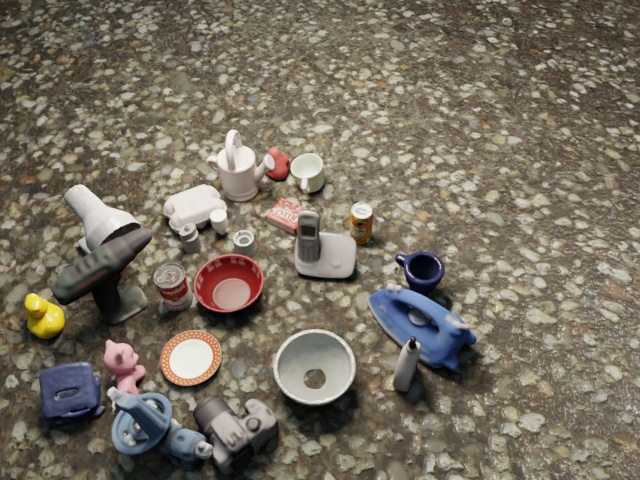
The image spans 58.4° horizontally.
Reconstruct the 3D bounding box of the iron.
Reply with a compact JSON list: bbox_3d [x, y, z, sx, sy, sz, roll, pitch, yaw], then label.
[{"bbox_3d":[0.208,0.160,1.228,0.257,0.141,0.119,31,59,22],"label":"iron"}]

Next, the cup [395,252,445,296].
[{"bbox_3d":[0.222,0.082,1.317,0.117,0.095,0.092,26,57,19],"label":"cup"}]

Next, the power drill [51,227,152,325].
[{"bbox_3d":[-0.450,0.087,1.247,0.230,0.208,0.075,-31,58,-21],"label":"power drill"}]

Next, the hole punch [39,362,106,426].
[{"bbox_3d":[-0.499,0.308,1.152,0.109,0.091,0.101,-12,53,-9],"label":"hole punch"}]

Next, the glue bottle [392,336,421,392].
[{"bbox_3d":[0.179,0.237,1.149,0.037,0.173,0.078,20,55,15],"label":"glue bottle"}]

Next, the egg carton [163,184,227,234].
[{"bbox_3d":[-0.319,-0.078,1.461,0.150,0.069,0.107,-24,56,-17],"label":"egg carton"}]

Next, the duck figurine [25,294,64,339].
[{"bbox_3d":[-0.618,0.163,1.268,0.078,0.086,0.104,-32,58,-21],"label":"duck figurine"}]

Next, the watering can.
[{"bbox_3d":[-0.206,-0.199,1.475,0.173,0.194,0.100,-11,53,-7],"label":"watering can"}]

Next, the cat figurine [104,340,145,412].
[{"bbox_3d":[-0.402,0.268,1.165,0.067,0.118,0.127,-11,53,-7],"label":"cat figurine"}]

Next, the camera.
[{"bbox_3d":[-0.172,0.353,1.108,0.143,0.101,0.136,-36,60,-24],"label":"camera"}]

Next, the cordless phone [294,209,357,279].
[{"bbox_3d":[0.012,0.005,1.321,0.147,0.185,0.094,3,52,3],"label":"cordless phone"}]

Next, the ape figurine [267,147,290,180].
[{"bbox_3d":[-0.119,-0.213,1.549,0.078,0.092,0.076,-13,53,-9],"label":"ape figurine"}]

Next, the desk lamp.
[{"bbox_3d":[-0.503,-0.019,1.326,0.202,0.214,0.118,36,61,25],"label":"desk lamp"}]

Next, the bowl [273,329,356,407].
[{"bbox_3d":[-0.010,0.274,1.184,0.167,0.075,0.167,0,52,0],"label":"bowl"}]

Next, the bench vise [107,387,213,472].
[{"bbox_3d":[-0.295,0.332,1.050,0.207,0.220,0.121,3,52,3],"label":"bench vise"}]
